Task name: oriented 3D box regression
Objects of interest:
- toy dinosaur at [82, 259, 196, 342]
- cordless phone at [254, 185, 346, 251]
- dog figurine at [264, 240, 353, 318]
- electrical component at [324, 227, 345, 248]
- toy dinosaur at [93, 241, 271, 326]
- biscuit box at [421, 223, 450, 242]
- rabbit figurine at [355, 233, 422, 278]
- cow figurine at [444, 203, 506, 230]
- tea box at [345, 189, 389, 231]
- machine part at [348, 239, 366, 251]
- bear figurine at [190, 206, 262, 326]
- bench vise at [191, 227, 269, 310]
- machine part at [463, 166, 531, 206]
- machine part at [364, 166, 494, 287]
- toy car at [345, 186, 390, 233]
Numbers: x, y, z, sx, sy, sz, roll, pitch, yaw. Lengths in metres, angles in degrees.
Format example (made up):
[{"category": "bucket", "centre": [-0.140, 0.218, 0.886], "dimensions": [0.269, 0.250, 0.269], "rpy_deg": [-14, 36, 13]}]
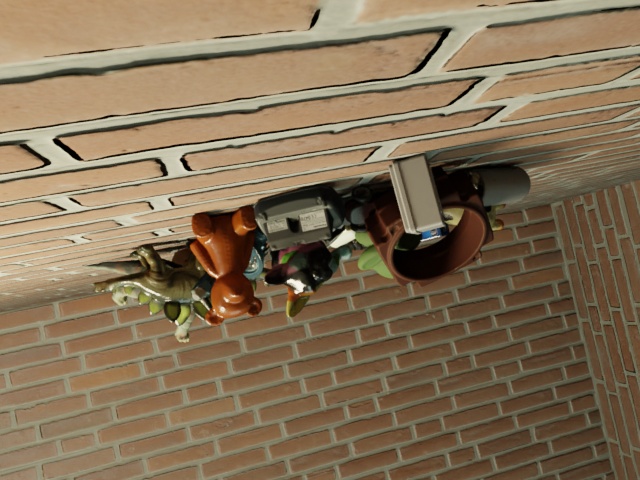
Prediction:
[{"category": "toy dinosaur", "centre": [-0.376, 0.116, 1.347], "dimensions": [0.192, 0.404, 0.131], "rpy_deg": [-51, -159, 17]}, {"category": "cordless phone", "centre": [-0.021, -0.050, 0.942], "dimensions": [0.147, 0.088, 0.184], "rpy_deg": [-13, -173, 15]}, {"category": "dog figurine", "centre": [-0.044, 0.051, 0.961], "dimensions": [0.192, 0.108, 0.219], "rpy_deg": [-20, -163, 33]}, {"category": "electrical component", "centre": [-0.002, -0.004, 1.205], "dimensions": [0.115, 0.058, 0.134], "rpy_deg": [-38, 174, -45]}, {"category": "toy dinosaur", "centre": [-0.277, 0.093, 1.256], "dimensions": [0.471, 0.198, 0.105], "rpy_deg": [-8, 178, -25]}, {"category": "biscuit box", "centre": [0.243, -0.016, 1.449], "dimensions": [0.203, 0.059, 0.063], "rpy_deg": [-18, 174, 35]}, {"category": "rabbit figurine", "centre": [0.153, 0.006, 1.125], "dimensions": [0.159, 0.121, 0.170], "rpy_deg": [-5, 158, -3]}, {"category": "cow figurine", "centre": [0.290, -0.066, 1.177], "dimensions": [0.127, 0.085, 0.195], "rpy_deg": [-10, -158, -42]}, {"category": "tea box", "centre": [0.137, -0.066, 1.119], "dimensions": [0.169, 0.068, 0.098], "rpy_deg": [-7, 174, -44]}, {"category": "machine part", "centre": [0.085, -0.024, 1.377], "dimensions": [0.084, 0.039, 0.139], "rpy_deg": [-7, -143, -7]}, {"category": "bear figurine", "centre": [-0.163, 0.050, 0.954], "dimensions": [0.120, 0.195, 0.132], "rpy_deg": [-7, 174, -17]}, {"category": "bench vise", "centre": [-0.189, 0.046, 1.100], "dimensions": [0.224, 0.128, 0.240], "rpy_deg": [-26, -161, 45]}, {"category": "machine part", "centre": [0.345, -0.106, 1.075], "dimensions": [0.243, 0.079, 0.079], "rpy_deg": [-10, 176, -40]}, {"category": "machine part", "centre": [0.198, -0.016, 0.967], "dimensions": [0.201, 0.087, 0.200], "rpy_deg": [-29, 134, 7]}, {"category": "toy car", "centre": [0.141, -0.071, 0.992], "dimensions": [0.202, 0.089, 0.053], "rpy_deg": [-13, -139, -9]}]
